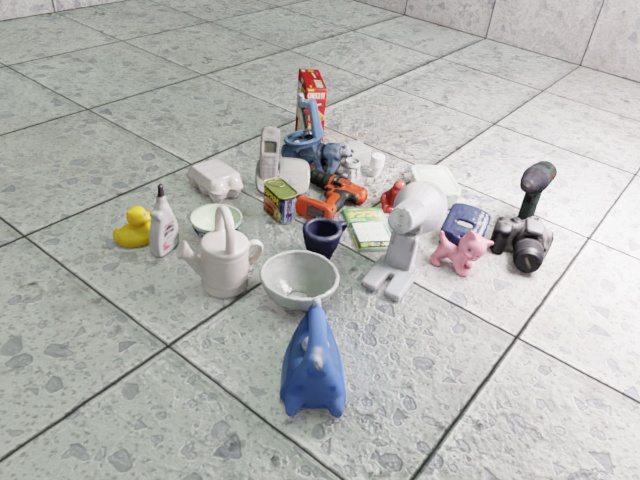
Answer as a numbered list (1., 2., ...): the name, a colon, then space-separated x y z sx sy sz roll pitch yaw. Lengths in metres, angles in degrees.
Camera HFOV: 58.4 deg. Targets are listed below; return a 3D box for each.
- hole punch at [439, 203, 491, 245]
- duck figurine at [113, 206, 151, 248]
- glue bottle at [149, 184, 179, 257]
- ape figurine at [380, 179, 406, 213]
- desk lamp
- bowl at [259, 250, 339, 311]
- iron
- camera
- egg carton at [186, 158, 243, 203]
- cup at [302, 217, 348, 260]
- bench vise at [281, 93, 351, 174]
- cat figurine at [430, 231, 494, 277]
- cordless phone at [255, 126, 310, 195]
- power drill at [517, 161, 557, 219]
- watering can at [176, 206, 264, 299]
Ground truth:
1. hole punch: 0.363 -0.028 1.430 0.108 0.091 0.101 21 38 19
2. duck figurine: -0.426 -0.037 1.321 0.105 0.086 0.077 -20 44 -31
3. glue bottle: -0.351 -0.049 1.275 0.037 0.173 0.078 17 37 15
4. ape figurine: 0.205 -0.120 1.530 0.077 0.092 0.076 30 42 29
5. desk lamp: 0.191 -0.008 1.272 0.117 0.214 0.204 21 39 20
6. bowl: -0.044 0.098 1.208 0.167 0.075 0.167 4 36 -3
7. iron: -0.009 0.187 1.034 0.118 0.141 0.258 3 36 -5
8. camera: 0.494 0.007 1.396 0.143 0.101 0.137 15 37 11
9. egg carton: -0.279 -0.160 1.527 0.107 0.069 0.149 -27 48 -37
10. cup: 0.012 0.005 1.327 0.118 0.095 0.091 -21 44 -33
11. bench vise: -0.007 -0.306 1.643 0.207 0.220 0.121 9 36 3
12. cat figurine: 0.333 0.017 1.342 0.127 0.118 0.067 21 38 19
13. cordless phone: -0.097 -0.212 1.528 0.147 0.185 0.094 0 36 -8
14. power drill: 0.535 -0.102 1.459 0.075 0.208 0.230 24 40 23
15. watering can: -0.204 0.021 1.185 0.173 0.194 0.100 -26 47 -36
